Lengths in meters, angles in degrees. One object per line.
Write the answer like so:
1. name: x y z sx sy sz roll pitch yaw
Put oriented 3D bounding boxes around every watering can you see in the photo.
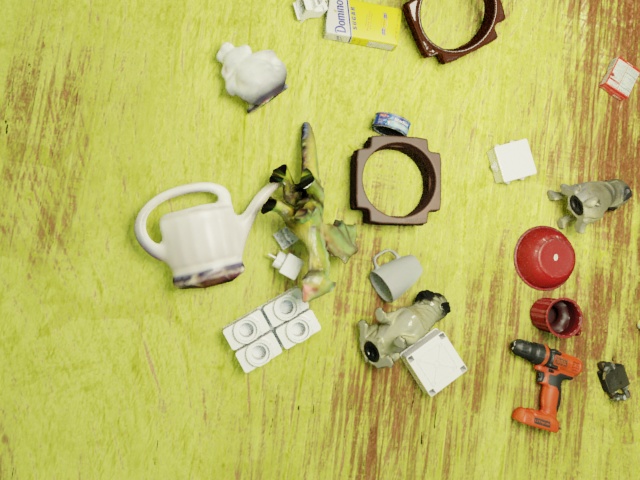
1. watering can: -0.211 -0.020 1.103 0.349 0.103 0.224 -13 89 -13

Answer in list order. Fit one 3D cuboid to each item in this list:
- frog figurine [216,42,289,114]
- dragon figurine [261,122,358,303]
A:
1. frog figurine: -0.154 -0.374 1.134 0.137 0.124 0.158 -34 104 10
2. dragon figurine: 0.003 -0.056 1.121 0.239 0.121 0.420 47 41 -35
